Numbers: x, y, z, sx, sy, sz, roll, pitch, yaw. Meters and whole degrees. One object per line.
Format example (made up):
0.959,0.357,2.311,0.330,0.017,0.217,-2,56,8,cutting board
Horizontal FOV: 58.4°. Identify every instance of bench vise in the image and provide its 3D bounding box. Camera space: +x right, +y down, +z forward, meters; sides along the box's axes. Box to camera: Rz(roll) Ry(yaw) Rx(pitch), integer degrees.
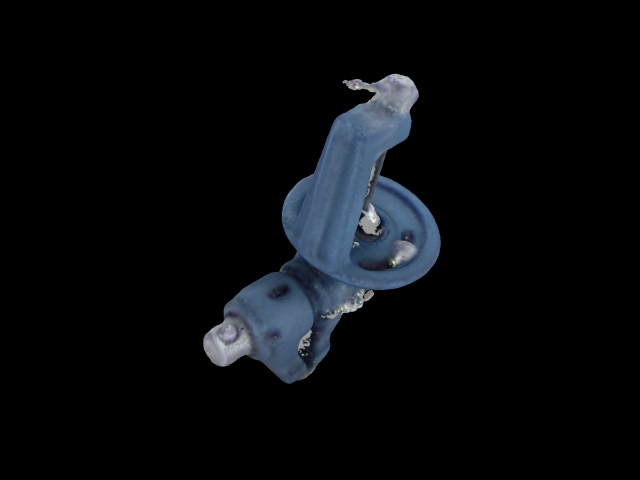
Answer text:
0.014,0.006,0.397,0.121,0.220,0.208,24,61,15,bench vise
